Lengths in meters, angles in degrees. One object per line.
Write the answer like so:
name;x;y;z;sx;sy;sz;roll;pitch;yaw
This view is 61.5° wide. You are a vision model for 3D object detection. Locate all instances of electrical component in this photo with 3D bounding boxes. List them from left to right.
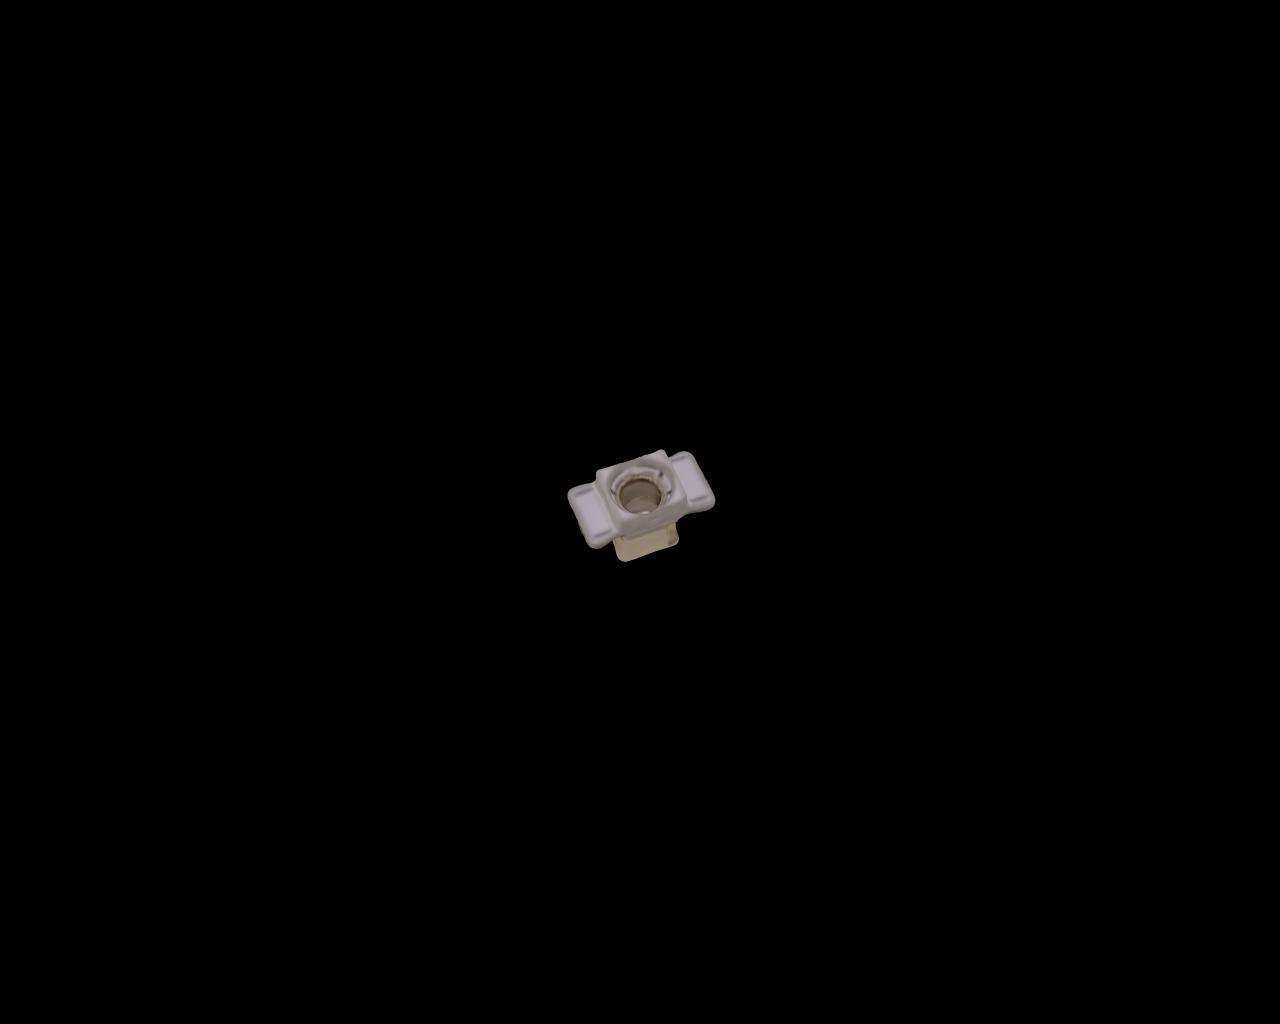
electrical component;0.001;-0.003;0.650;0.081;0.042;0.063;-18;-28;-10
